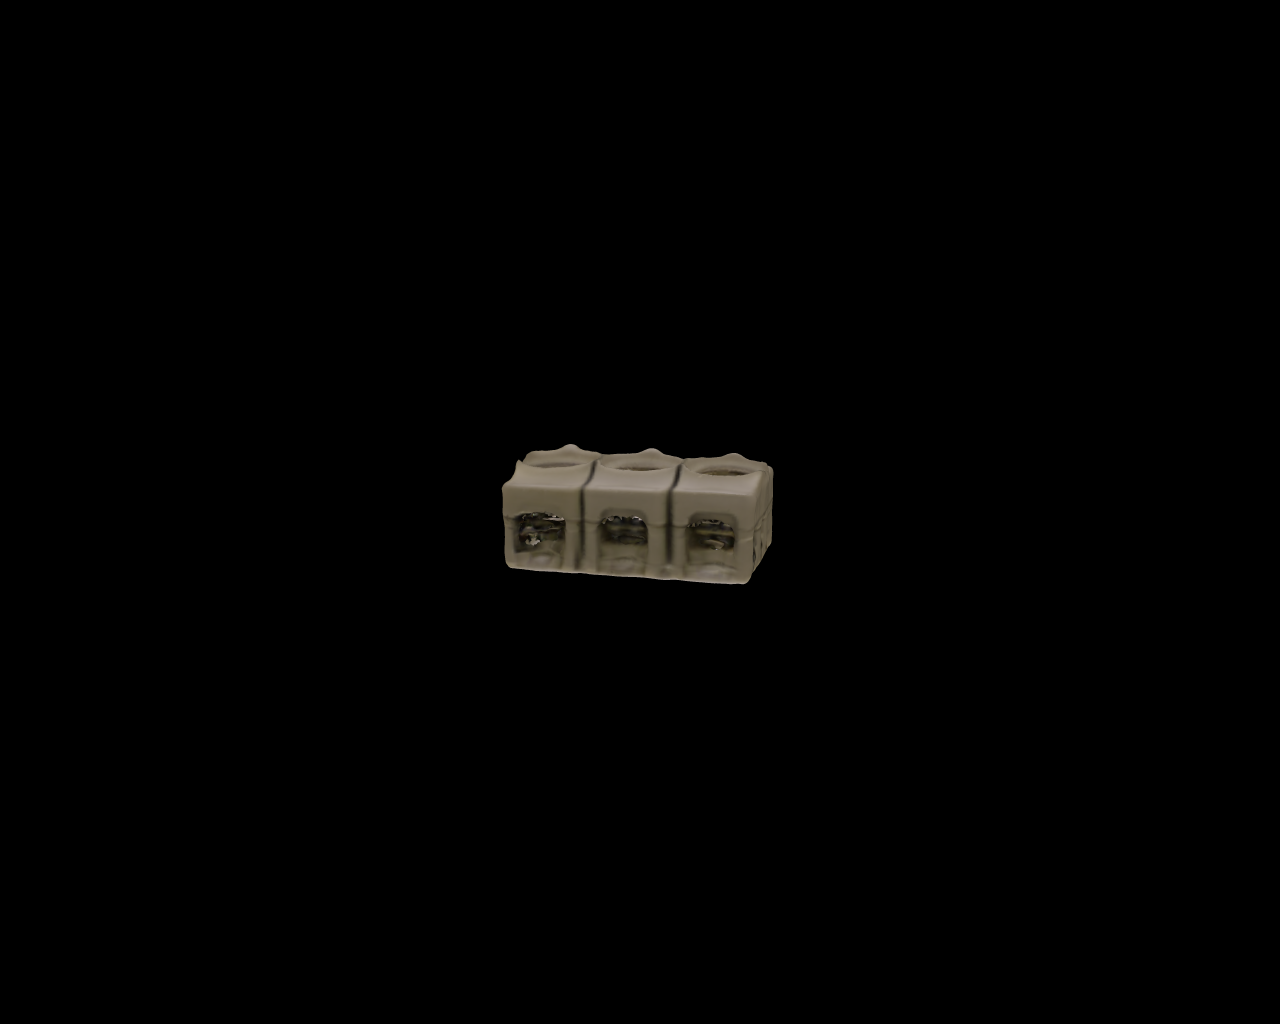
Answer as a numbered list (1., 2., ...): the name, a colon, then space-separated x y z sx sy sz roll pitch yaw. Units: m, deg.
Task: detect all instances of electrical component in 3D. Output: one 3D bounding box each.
1. electrical component: 0.001 -0.003 0.650 0.150 0.061 0.090 4 16 14
